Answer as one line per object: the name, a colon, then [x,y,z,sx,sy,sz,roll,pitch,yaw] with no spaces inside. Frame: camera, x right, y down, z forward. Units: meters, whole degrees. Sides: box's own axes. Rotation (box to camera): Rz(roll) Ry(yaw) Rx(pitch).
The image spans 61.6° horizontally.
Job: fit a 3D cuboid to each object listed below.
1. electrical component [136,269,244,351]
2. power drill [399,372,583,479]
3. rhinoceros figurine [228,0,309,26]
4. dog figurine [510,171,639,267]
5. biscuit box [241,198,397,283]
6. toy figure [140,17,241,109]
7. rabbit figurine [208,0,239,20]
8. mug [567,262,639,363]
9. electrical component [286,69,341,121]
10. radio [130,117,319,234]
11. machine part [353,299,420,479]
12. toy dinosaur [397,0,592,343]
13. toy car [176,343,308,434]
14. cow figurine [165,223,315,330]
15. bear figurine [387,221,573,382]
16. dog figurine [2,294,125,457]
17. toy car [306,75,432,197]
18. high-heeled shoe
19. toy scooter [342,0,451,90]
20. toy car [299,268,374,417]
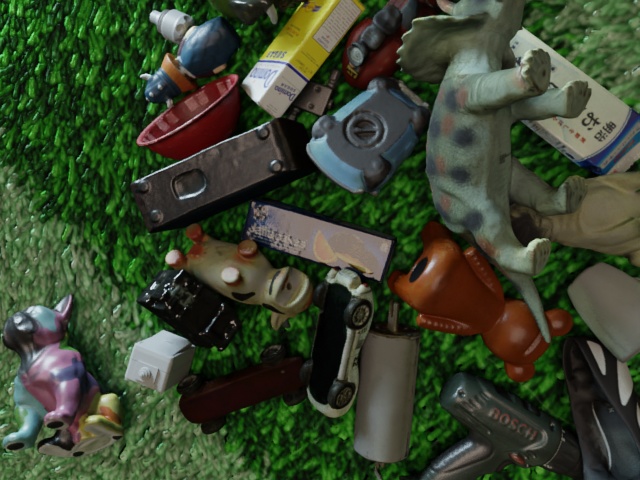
electrical component: [-0.182,0.095,0.736,0.114,0.134,0.058,45,64,-20]
power drill: [0.221,0.296,0.692,0.232,0.086,0.207,40,105,-2]
rhinoceros figurine: [-0.047,-0.348,0.672,0.073,0.112,0.190,24,65,26]
dog figurine: [0.325,-0.015,0.656,0.191,0.172,0.121,-11,50,46]
biscuit box: [-0.001,-0.002,0.728,0.203,0.059,0.062,17,97,10]
toy figure: [-0.180,-0.243,0.750,0.154,0.057,0.064,-35,76,15]
rabbit figurine: [-0.157,-0.353,0.701,0.121,0.170,0.159,-49,43,9]
mug: [0.364,0.074,0.645,0.109,0.080,0.107,-27,60,-20]
electrical component: [-0.011,-0.195,0.736,0.063,0.021,0.094,25,98,9]
radio: [-0.124,-0.083,0.711,0.230,0.131,0.073,-23,91,13]
machine part: [0.088,0.199,0.715,0.079,0.079,0.243,5,96,11]
toy dinosaur: [0.176,-0.090,0.589,0.192,0.131,0.404,23,121,52]
toy car: [-0.109,0.210,0.769,0.202,0.053,0.089,-24,104,11]
cow figurine: [-0.097,0.055,0.730,0.195,0.127,0.085,14,65,25]
bear figurine: [0.200,0.078,0.679,0.196,0.132,0.120,29,101,-10]
dog figurine: [-0.385,0.196,0.807,0.108,0.191,0.219,-30,53,15]
toy car: [0.061,-0.124,0.683,0.109,0.103,0.161,41,77,9]
high-heeled shoe: [0.322,0.236,0.620,0.145,0.086,0.249,37,56,-14]
toy scooter: [0.092,-0.266,0.652,0.075,0.135,0.184,46,102,4]
toy car: [0.023,0.133,0.696,0.074,0.056,0.201,26,113,43]
